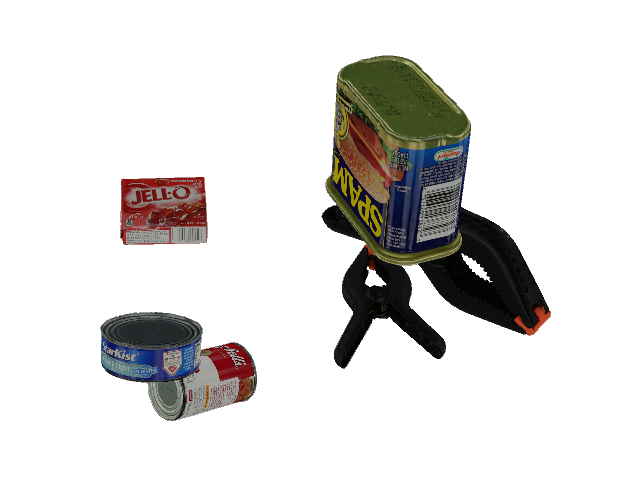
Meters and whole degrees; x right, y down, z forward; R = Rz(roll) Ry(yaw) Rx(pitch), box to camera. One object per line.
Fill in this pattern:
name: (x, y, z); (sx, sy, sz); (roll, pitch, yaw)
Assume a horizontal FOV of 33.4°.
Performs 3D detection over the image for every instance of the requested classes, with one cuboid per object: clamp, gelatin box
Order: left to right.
gelatin box: (-0.164, -0.032, 1.116); (0.089, 0.073, 0.030); (-1, -42, -8)
clamp: (0.077, 0.074, 1.193); (0.120, 0.171, 0.039); (5, -43, -2)
clamp: (0.096, -0.009, 0.837); (0.210, 0.165, 0.036); (38, 55, 18)

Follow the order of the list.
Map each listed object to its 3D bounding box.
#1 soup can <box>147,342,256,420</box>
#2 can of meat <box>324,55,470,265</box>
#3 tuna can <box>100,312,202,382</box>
soup can: (-0.130, 0.154, 1.168); (0.102, 0.068, 0.069); (-9, 6, -43)
can of meat: (0.045, -0.050, 0.630); (0.057, 0.084, 0.102); (-13, 40, -20)
tuna can: (-0.144, 0.090, 0.907); (0.086, 0.034, 0.086); (4, 15, -1)
